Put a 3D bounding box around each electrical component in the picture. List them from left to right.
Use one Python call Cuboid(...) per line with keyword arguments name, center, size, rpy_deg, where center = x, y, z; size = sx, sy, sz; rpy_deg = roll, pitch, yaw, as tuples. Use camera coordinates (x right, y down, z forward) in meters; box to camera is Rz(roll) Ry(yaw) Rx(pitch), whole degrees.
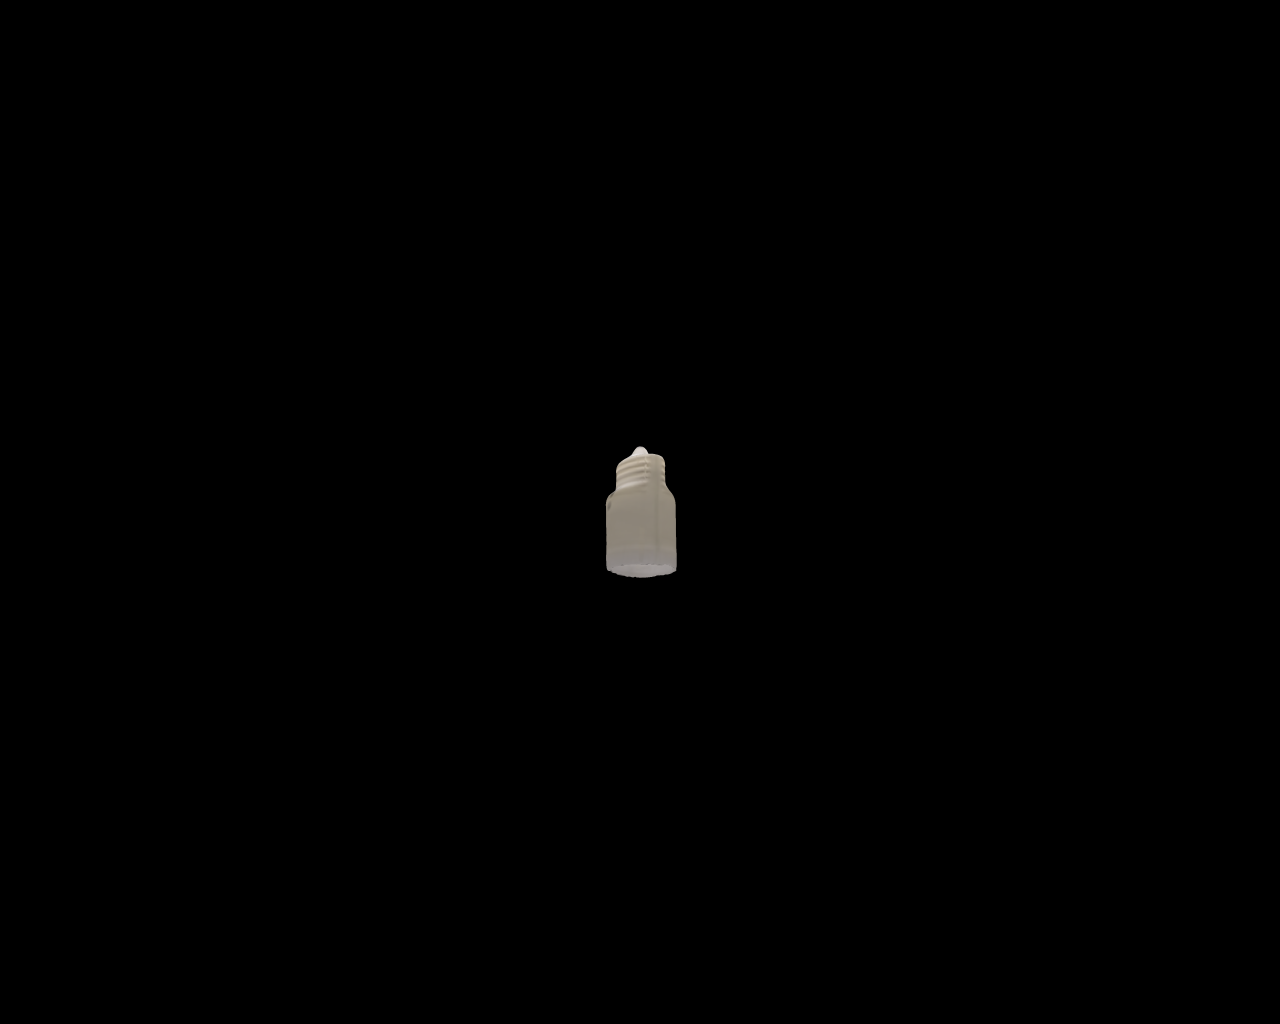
Cuboid(name="electrical component", center=(0.001, -0.003, 0.650), size=(0.043, 0.081, 0.043), rpy_deg=(0, -14, 0))
